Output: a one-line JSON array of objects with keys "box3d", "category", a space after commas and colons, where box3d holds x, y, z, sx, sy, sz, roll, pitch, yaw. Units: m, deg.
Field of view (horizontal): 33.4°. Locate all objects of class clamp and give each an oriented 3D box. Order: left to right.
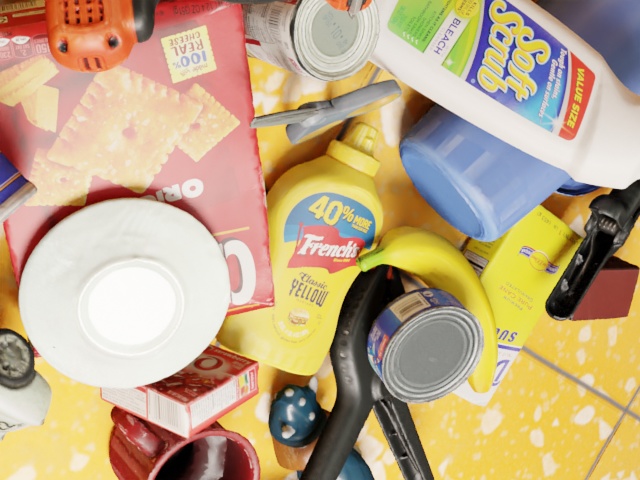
[{"box3d": [0.048, 0.120, 0.859, 0.164, 0.036, 0.210, 16, 78, -48], "category": "clamp"}, {"box3d": [0.245, -0.017, 0.896, 0.171, 0.039, 0.120, -46, 162, -42], "category": "clamp"}]

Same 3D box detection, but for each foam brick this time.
[{"box3d": [0.246, 0.041, 0.984, 0.078, 0.053, 0.051, -1, 108, -34], "category": "foam brick"}]

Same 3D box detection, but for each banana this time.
[{"box3d": [0.099, 0.047, 0.849, 0.069, 0.037, 0.197, -47, 125, -4], "category": "banana"}]

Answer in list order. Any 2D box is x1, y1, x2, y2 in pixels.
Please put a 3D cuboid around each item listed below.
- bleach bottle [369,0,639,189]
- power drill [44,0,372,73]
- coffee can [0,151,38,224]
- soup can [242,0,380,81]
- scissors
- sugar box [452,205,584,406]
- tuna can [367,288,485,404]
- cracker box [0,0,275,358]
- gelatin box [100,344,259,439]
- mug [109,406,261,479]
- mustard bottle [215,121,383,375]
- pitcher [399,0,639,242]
[{"box3d": [0.147, -0.118, 0.747, 0.102, 0.251, 0.068, -58, 169, -4], "category": "bleach bottle"}, {"box3d": [-0.065, -0.188, 0.592, 0.187, 0.057, 0.184, -6, 80, -3], "category": "power drill"}, {"box3d": [-0.237, -0.045, 0.568, 0.102, 0.103, 0.140, -44, 102, -12], "category": "coffee can"}, {"box3d": [-0.016, -0.146, 0.706, 0.068, 0.102, 0.068, -12, 114, -30], "category": "soup can"}, {"box3d": [-0.015, -0.078, 0.714, 0.201, 0.096, 0.016, -24, 89, -52], "category": "scissors"}, {"box3d": [0.151, 0.052, 0.929, 0.093, 0.048, 0.176, 30, 89, -37], "category": "sugar box"}, {"box3d": [0.079, 0.080, 0.811, 0.086, 0.034, 0.086, -11, 121, -19], "category": "tuna can"}, {"box3d": [-0.122, -0.046, 0.672, 0.164, 0.072, 0.214, -11, 114, -13], "category": "cracker box"}, {"box3d": [-0.099, 0.097, 0.741, 0.073, 0.089, 0.030, -26, 123, -47], "category": "gelatin box"}, {"box3d": [-0.110, 0.156, 0.772, 0.093, 0.082, 0.117, -50, 127, -8], "category": "mug"}, {"box3d": [-0.005, 0.001, 0.798, 0.096, 0.058, 0.191, 23, 94, -32], "category": "mustard bottle"}, {"box3d": [0.187, -0.106, 0.844, 0.242, 0.149, 0.145, -42, 170, -9], "category": "pitcher"}]
